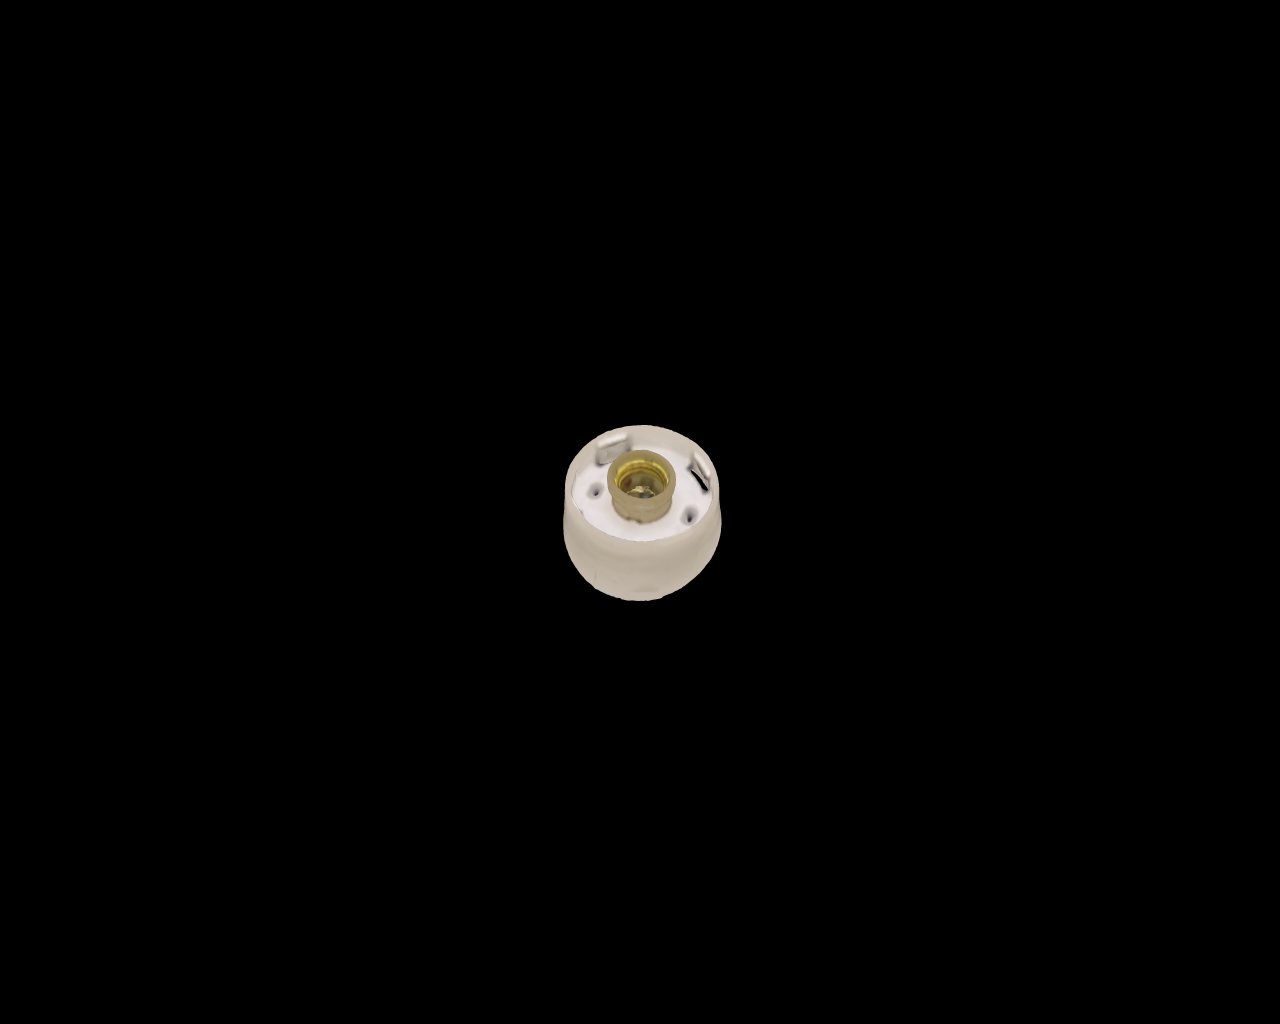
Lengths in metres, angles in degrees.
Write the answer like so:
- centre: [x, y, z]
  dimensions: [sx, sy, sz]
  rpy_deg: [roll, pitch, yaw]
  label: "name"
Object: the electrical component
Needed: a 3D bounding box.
- centre: [0.001, -0.003, 0.650]
  dimensions: [0.099, 0.099, 0.064]
  rpy_deg: [0, -37, 0]
  label: "electrical component"
